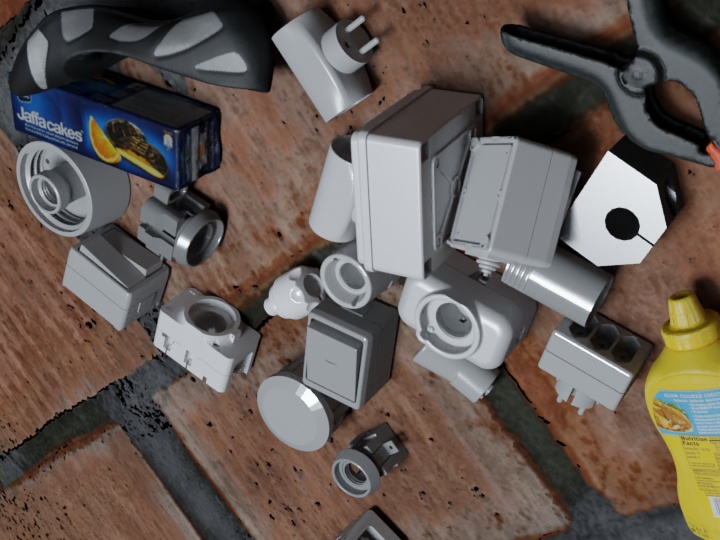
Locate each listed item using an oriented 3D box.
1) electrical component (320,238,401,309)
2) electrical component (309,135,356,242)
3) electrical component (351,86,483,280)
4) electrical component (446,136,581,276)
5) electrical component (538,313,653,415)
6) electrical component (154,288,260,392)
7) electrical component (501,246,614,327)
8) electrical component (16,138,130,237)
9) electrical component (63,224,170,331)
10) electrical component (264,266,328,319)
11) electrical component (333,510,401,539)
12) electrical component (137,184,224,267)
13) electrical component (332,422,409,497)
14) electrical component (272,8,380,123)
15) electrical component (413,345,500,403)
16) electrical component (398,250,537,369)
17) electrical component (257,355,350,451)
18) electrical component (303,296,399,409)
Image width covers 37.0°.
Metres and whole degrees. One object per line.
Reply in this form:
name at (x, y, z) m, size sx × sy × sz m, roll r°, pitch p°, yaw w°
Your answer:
electrical component at (0.000, 0.000, 0.893) m, size 0.055 × 0.047 × 0.055 m, roll 17°, pitch 125°, yaw 27°
electrical component at (0.002, -0.056, 0.859) m, size 0.079 × 0.043 × 0.077 m, roll 34°, pitch 130°, yaw 19°
electrical component at (0.045, -0.065, 0.781) m, size 0.056 × 0.109 × 0.108 m, roll 13°, pitch 122°, yaw 27°
electrical component at (0.107, -0.040, 0.751) m, size 0.062 × 0.061 × 0.096 m, roll 15°, pitch 91°, yaw 67°
electrical component at (0.172, 0.078, 0.815) m, size 0.066 × 0.047 × 0.076 m, roll 31°, pitch 130°, yaw 18°
electrical component at (-0.147, 0.063, 1.033) m, size 0.089 × 0.050 × 0.055 m, roll 33°, pitch 131°, yaw 16°
electrical component at (0.141, 0.004, 0.796) m, size 0.081 × 0.043 × 0.043 m, roll 30°, pitch 129°, yaw 18°
electrical component at (-0.283, -0.084, 1.038) m, size 0.108 × 0.060 × 0.108 m, roll 17°, pitch 124°, yaw 27°
electrical component at (-0.244, 0.000, 1.058) m, size 0.096 × 0.062 × 0.061 m, roll 37°, pitch 131°, yaw 13°
electrical component at (-0.060, 0.023, 0.953) m, size 0.062 × 0.043 × 0.043 m, roll -26°, pitch 99°, yaw 43°
electrical component at (0.029, 0.317, 1.047) m, size 0.150 × 0.062 × 0.089 m, roll 45°, pitch 133°, yaw 5°
electrical component at (-0.162, -0.039, 0.981) m, size 0.057 × 0.058 × 0.078 m, roll 33°, pitch 130°, yaw 19°
electrical component at (0.006, 0.175, 0.985) m, size 0.066 × 0.055 × 0.048 m, roll -32°, pitch 95°, yaw 43°
electrical component at (-0.017, -0.163, 0.812) m, size 0.079 × 0.043 × 0.077 m, roll -28°, pitch 97°, yaw 42°
electrical component at (0.082, 0.078, 0.884) m, size 0.065 × 0.044 × 0.044 m, roll 39°, pitch 132°, yaw 4°
electrical component at (0.082, 0.031, 0.844) m, size 0.095 × 0.059 × 0.053 m, roll 30°, pitch 129°, yaw 18°
electrical component at (-0.051, 0.123, 0.999) m, size 0.080 × 0.051 × 0.080 m, roll 17°, pitch 125°, yaw 27°
electrical component at (-0.011, 0.074, 0.935) m, size 0.062 × 0.061 × 0.096 m, roll 24°, pitch 127°, yaw 23°
